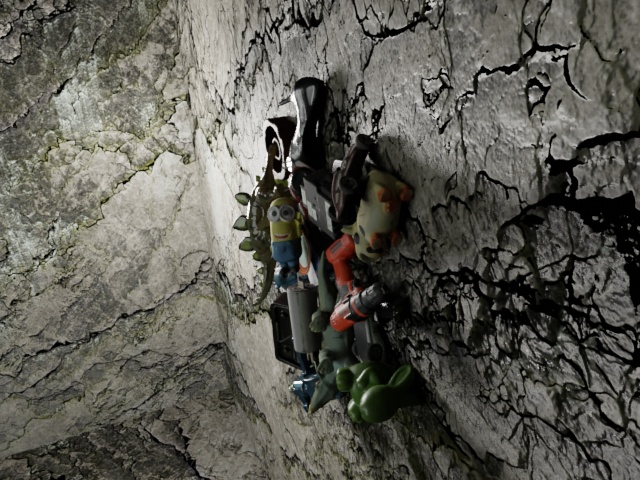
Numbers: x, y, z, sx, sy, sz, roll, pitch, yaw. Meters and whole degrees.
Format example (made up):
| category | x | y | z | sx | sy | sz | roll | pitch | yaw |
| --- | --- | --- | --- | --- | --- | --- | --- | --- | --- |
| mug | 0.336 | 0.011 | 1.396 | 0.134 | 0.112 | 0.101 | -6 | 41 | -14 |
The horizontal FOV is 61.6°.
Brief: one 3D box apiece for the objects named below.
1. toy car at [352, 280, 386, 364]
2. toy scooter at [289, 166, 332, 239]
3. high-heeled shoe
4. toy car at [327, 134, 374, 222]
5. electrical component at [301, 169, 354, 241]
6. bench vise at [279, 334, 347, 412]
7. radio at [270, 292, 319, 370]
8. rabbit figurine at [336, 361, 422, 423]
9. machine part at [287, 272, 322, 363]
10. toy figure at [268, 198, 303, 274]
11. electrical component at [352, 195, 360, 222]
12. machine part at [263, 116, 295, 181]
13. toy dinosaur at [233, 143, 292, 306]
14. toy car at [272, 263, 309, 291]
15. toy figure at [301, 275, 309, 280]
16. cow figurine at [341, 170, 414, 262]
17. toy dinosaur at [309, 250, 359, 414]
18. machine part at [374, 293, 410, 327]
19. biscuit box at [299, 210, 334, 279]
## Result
| category | x | y | z | sx | sy | sz | roll | pitch | yaw |
| --- | --- | --- | --- | --- | --- | --- | --- | --- | --- |
| toy car | 0.102 | 0.187 | 1.191 | 0.073 | 0.056 | 0.201 | -6 | 93 | 64 |
| toy scooter | -0.011 | -0.085 | 1.269 | 0.184 | 0.075 | 0.135 | 63 | -175 | 3 |
| high-heeled shoe | -0.009 | -0.251 | 1.250 | 0.145 | 0.086 | 0.248 | -9 | 114 | 40 |
| toy car | 0.054 | -0.118 | 1.003 | 0.089 | 0.053 | 0.202 | 115 | 178 | -47 |
| electrical component | 0.013 | -0.081 | 1.129 | 0.134 | 0.058 | 0.114 | 43 | 148 | 43 |
| bench vise | -0.025 | 0.358 | 1.501 | 0.224 | 0.129 | 0.240 | -17 | 97 | 55 |
| radio | -0.074 | 0.273 | 1.614 | 0.131 | 0.073 | 0.229 | 13 | 120 | 27 |
| rabbit figurine | 0.121 | 0.316 | 1.075 | 0.170 | 0.159 | 0.121 | -115 | 12 | -85 |
| machine part | -0.039 | 0.202 | 1.397 | 0.079 | 0.079 | 0.243 | -163 | 63 | -68 |
| toy figure | -0.084 | -0.012 | 1.297 | 0.089 | 0.082 | 0.180 | -139 | 40 | -71 |
| electrical component | 0.075 | -0.063 | 1.125 | 0.094 | 0.021 | 0.063 | 50 | 156 | 10 |
| machine part | -0.104 | -0.253 | 1.485 | 0.179 | 0.056 | 0.179 | 166 | 90 | -70 |
| toy dinosaur | -0.145 | -0.026 | 1.465 | 0.199 | 0.105 | 0.470 | 13 | 105 | 42 |
| toy car | -0.076 | 0.104 | 1.581 | 0.102 | 0.109 | 0.162 | 58 | 151 | -11 |
| toy figure | -0.045 | 0.034 | 1.489 | 0.064 | 0.058 | 0.154 | 10 | -118 | -64 |
| cow figurine | 0.101 | -0.040 | 1.013 | 0.127 | 0.085 | 0.194 | -122 | 31 | -48 |
| toy dinosaur | 0.036 | 0.225 | 1.315 | 0.192 | 0.131 | 0.404 | 179 | 90 | -86 |
| machine part | 0.139 | 0.138 | 1.091 | 0.139 | 0.039 | 0.084 | 170 | 96 | -72 |
| biscuit box | -0.003 | -0.004 | 1.348 | 0.059 | 0.063 | 0.203 | 122 | 132 | -61 |
